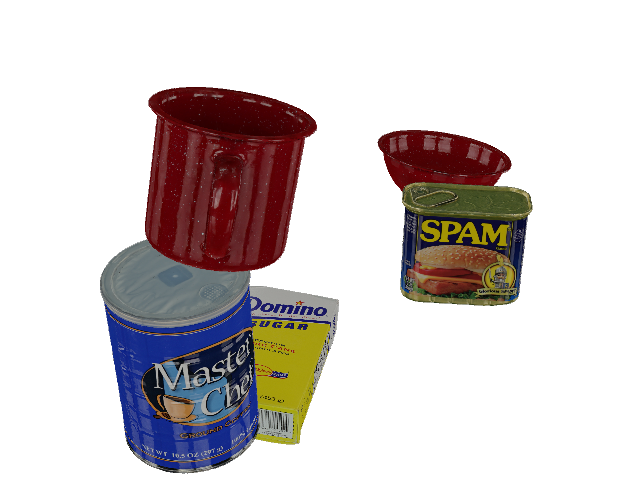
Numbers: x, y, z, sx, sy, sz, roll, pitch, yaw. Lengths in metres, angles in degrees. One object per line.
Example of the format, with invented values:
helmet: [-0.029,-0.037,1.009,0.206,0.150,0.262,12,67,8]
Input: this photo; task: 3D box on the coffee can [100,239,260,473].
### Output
coffee can: [-0.098,0.081,0.767,0.103,0.140,0.103,-1,34,1]

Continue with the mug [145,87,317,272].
mug: [-0.053,-0.029,0.589,0.093,0.081,0.117,7,22,-9]

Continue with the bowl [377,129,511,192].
bowl: [0.144,-0.083,1.284,0.162,0.055,0.162,7,23,-3]

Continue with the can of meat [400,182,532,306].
can of meat: [0.114,0.004,0.860,0.102,0.084,0.057,4,25,5]

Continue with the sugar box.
sugar box: [-0.045,0.106,0.960,0.093,0.048,0.176,9,33,7]
